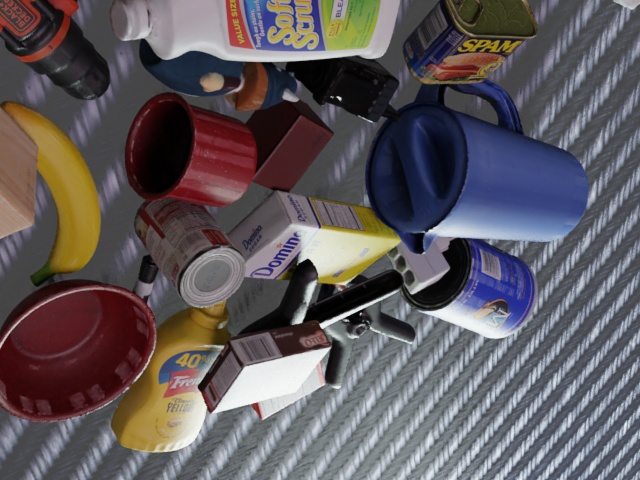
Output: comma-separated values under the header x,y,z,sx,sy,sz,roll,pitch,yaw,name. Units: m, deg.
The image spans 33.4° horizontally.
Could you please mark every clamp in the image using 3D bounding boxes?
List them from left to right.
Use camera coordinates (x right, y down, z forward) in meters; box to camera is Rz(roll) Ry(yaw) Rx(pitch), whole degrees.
x,y,z,sx,sy,sz,roll,pitch,yaw,name
-0.030,0.084,1.109,0.210,0.036,0.164,-37,153,21,clamp
0.049,0.090,1.216,0.120,0.039,0.171,-29,137,-17,clamp

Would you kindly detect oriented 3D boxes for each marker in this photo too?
x,y,z,sx,sy,sz,roll,pitch,yaw,name
-0.178,0.064,1.041,0.020,0.020,0.121,1,124,-37,marker

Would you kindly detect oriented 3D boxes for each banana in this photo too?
x,y,z,sx,sy,sz,roll,pitch,yaw,name
-0.223,-0.037,0.908,0.069,0.037,0.198,-19,134,-23,banana

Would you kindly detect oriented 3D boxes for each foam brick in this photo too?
x,y,z,sx,sy,sz,roll,pitch,yaw,name
-0.037,-0.091,0.989,0.078,0.051,0.052,-51,140,13,foam brick

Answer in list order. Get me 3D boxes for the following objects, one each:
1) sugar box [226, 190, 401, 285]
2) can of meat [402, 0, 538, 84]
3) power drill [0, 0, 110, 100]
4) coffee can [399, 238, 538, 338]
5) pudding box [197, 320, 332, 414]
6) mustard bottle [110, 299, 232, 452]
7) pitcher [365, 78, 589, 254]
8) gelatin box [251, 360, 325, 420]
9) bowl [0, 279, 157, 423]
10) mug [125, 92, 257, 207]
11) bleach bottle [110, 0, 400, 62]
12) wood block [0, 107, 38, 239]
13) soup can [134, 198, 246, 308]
x,y,z,sx,sy,sz,roll,pitch,yaw,name
-0.007,0.002,1.059,0.093,0.048,0.175,-41,154,31,sugar box
0.139,-0.192,1.009,0.101,0.057,0.084,-5,157,-33,can of meat
-0.167,-0.208,0.789,0.187,0.057,0.184,-43,142,1,power drill
0.170,0.048,1.222,0.140,0.103,0.103,22,109,-45,coffee can
-0.055,0.127,1.073,0.113,0.039,0.090,-6,144,-37,pudding box
-0.140,0.130,1.096,0.096,0.058,0.192,7,119,-38,mustard bottle
0.175,-0.072,1.118,0.242,0.145,0.149,6,133,-44,pitcher
-0.041,0.154,1.211,0.089,0.030,0.073,-27,138,-15,gelatin box
-0.236,0.092,0.994,0.161,0.055,0.162,-20,134,-22,bowl
-0.117,-0.069,0.931,0.117,0.093,0.081,-31,153,35,mug
-0.049,-0.180,0.841,0.250,0.068,0.103,-17,134,-36,bleach bottle
-0.298,-0.084,0.755,0.091,0.090,0.206,-21,140,14,wood block
-0.119,0.006,0.973,0.068,0.102,0.068,-20,133,-23,soup can
